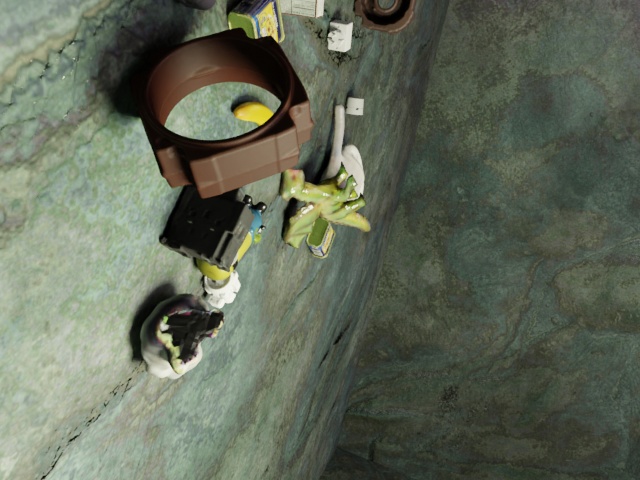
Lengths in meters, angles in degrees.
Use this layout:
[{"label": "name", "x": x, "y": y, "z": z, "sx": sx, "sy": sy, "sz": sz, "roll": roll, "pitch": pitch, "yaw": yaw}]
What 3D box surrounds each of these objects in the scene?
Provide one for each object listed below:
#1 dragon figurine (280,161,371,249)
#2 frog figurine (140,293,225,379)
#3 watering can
[{"label": "dragon figurine", "x": 0.004, "y": -0.068, "z": 1.356, "sx": 0.243, "sy": 0.124, "sz": 0.402, "roll": -33, "pitch": 142, "yaw": -4}, {"label": "frog figurine", "x": -0.244, "y": 0.164, "z": 0.864, "sx": 0.157, "sy": 0.122, "sz": 0.140, "roll": -33, "pitch": -143, "yaw": 56}, {"label": "watering can", "x": 0.055, "y": -0.202, "z": 1.499, "sx": 0.229, "sy": 0.104, "sz": 0.340, "roll": -61, "pitch": 146, "yaw": -32}]
